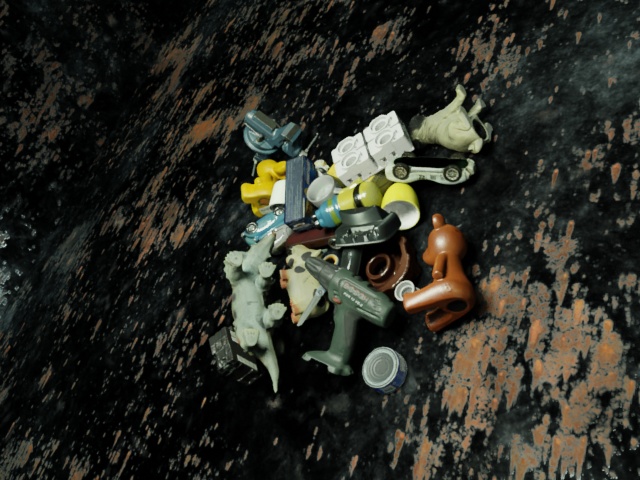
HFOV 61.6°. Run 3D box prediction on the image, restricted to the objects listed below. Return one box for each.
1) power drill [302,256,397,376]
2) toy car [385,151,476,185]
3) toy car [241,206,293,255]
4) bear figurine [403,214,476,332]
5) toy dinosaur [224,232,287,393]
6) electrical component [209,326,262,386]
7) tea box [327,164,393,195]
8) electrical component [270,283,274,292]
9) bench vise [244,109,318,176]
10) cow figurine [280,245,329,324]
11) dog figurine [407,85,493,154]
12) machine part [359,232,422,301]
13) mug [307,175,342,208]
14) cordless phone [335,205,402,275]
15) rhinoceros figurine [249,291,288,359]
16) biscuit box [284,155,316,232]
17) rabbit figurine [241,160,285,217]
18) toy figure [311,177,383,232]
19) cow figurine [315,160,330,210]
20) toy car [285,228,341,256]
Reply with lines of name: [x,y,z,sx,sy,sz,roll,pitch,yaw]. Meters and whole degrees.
power drill: [0.035,0.162,1.124,0.232,0.086,0.207,21,89,29]
toy car: [0.248,-0.160,1.212,0.202,0.056,0.073,6,37,24]
toy car: [-0.123,-0.012,1.466,0.162,0.109,0.103,-32,64,5]
bear figurine: [0.232,0.057,1.048,0.132,0.120,0.196,-32,41,27]
toy dinosaur: [-0.151,0.161,1.227,0.131,0.192,0.405,-2,64,-10]
electrical component: [-0.206,0.273,1.299,0.058,0.114,0.134,-37,40,9]
tea box: [0.108,-0.171,1.382,0.098,0.068,0.170,-55,38,-6]
electrical component: [-0.149,0.133,1.426,0.063,0.021,0.094,-36,41,17]
bench vise: [-0.148,-0.295,1.670,0.240,0.223,0.129,-46,22,59]
cow figurine: [-0.030,0.093,1.282,0.127,0.085,0.195,-10,56,-14]
dog figurine: [0.290,-0.239,1.255,0.190,0.121,0.172,-33,37,42]
machine part: [0.136,0.064,1.182,0.179,0.056,0.179,-26,44,29]
mug: [0.039,-0.105,1.366,0.110,0.107,0.081,-3,60,38]
cordless phone: [0.093,0.025,1.166,0.147,0.088,0.184,-5,68,44]
rhinoceros figurine: [-0.129,0.206,1.310,0.112,0.073,0.190,-37,41,18]
biscuit box: [-0.051,-0.123,1.403,0.063,0.059,0.203,-16,58,27]
rabbit figurine: [-0.150,-0.177,1.593,0.162,0.121,0.173,-23,45,23]
toy figure: [0.065,-0.075,1.275,0.180,0.082,0.089,-25,31,15]
cow figurine: [0.004,-0.147,1.461,0.098,0.068,0.167,2,65,38]
toy car: [-0.003,-0.004,1.368,0.202,0.053,0.089,-12,40,33]
